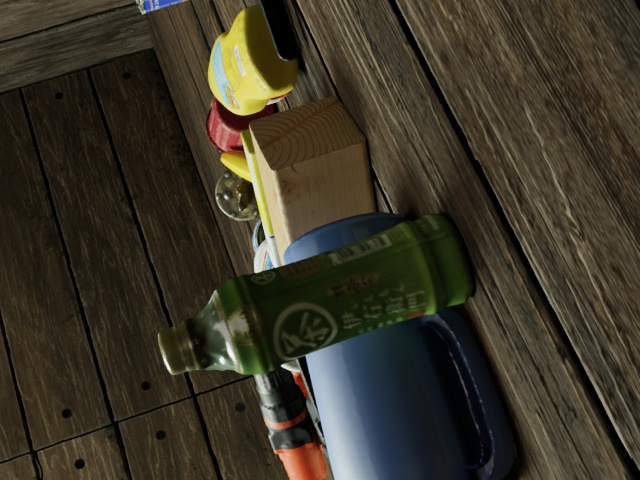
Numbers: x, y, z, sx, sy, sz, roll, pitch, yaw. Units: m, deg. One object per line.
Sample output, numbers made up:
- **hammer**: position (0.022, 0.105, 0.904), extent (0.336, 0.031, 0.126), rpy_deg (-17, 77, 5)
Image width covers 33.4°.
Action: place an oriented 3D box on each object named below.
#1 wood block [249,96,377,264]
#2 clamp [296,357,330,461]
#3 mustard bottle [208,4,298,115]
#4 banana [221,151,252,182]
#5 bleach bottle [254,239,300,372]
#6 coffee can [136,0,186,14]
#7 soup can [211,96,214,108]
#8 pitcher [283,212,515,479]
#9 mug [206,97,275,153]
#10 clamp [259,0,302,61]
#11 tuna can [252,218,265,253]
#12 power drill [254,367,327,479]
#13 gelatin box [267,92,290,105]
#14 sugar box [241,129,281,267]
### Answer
- **wood block**: position (0.002, -0.020, 1.028), extent (0.090, 0.090, 0.206), rpy_deg (-117, 12, -50)
- **clamp**: position (0.010, 0.186, 1.122), extent (0.210, 0.036, 0.164), rpy_deg (103, 142, -74)
- **mustard bottle**: position (-0.084, -0.191, 1.195), extent (0.192, 0.058, 0.096), rpy_deg (-16, 93, 68)
- **banana**: position (-0.062, -0.086, 1.361), extent (0.069, 0.037, 0.198), rpy_deg (33, 174, -28)
- **bleach bottle**: position (-0.037, 0.060, 1.245), extent (0.251, 0.068, 0.102), rpy_deg (-130, 44, -69)
- **coffee can**: position (-0.142, -0.315, 1.162), extent (0.103, 0.140, 0.103), rpy_deg (162, 90, -82)
- **soup can**: position (-0.112, -0.171, 1.529), extent (0.102, 0.068, 0.068), rpy_deg (-118, 13, -48)
- **pitcher**: position (0.059, 0.102, 0.854), extent (0.145, 0.149, 0.243), rpy_deg (40, -147, -76)
- **mug**: position (-0.101, -0.176, 1.429), extent (0.081, 0.093, 0.117), rpy_deg (123, 165, -74)
- **clamp**: position (-0.055, -0.261, 1.068), extent (0.171, 0.039, 0.120), rpy_deg (-112, 14, -46)
- **tuna can**: position (-0.044, -0.001, 1.389), extent (0.034, 0.086, 0.086), rpy_deg (150, 102, -81)
- **power drill**: position (-0.034, 0.173, 1.267), extent (0.187, 0.057, 0.184), rpy_deg (-83, -20, -61)
- **gelatin box**: position (-0.066, -0.209, 1.276), extent (0.073, 0.030, 0.089), rpy_deg (-168, 60, -80)
- **sugar box**: position (-0.019, -0.046, 1.101), extent (0.048, 0.093, 0.176), rpy_deg (-114, 10, -45)
